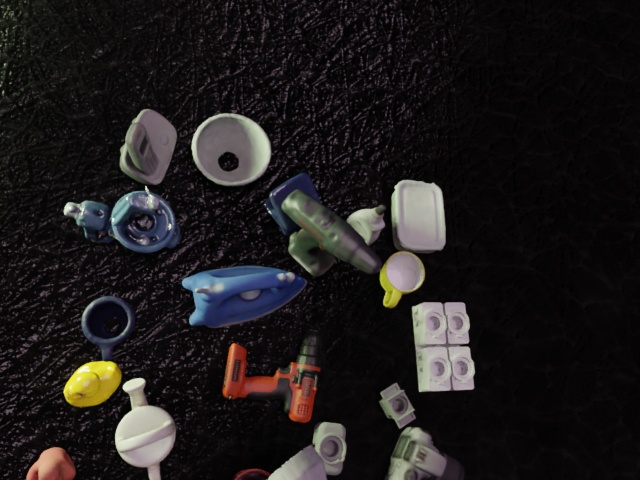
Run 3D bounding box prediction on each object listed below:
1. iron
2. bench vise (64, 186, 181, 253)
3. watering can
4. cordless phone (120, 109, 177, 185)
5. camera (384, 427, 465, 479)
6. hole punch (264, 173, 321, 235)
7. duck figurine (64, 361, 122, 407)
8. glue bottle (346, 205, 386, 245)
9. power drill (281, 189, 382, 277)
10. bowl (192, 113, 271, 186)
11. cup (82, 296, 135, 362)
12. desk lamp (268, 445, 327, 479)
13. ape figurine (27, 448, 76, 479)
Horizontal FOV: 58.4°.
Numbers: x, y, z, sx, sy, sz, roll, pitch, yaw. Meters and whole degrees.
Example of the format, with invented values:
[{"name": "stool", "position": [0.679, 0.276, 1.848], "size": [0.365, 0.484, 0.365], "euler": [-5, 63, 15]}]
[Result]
[{"name": "iron", "position": [-0.135, 0.093, 1.134], "size": [0.259, 0.141, 0.118], "euler": [-11, 77, -18]}, {"name": "bench vise", "position": [-0.366, -0.035, 1.067], "size": [0.208, 0.219, 0.121], "euler": [-7, 76, -17]}, {"name": "watering can", "position": [-0.304, 0.331, 0.989], "size": [0.101, 0.194, 0.173], "euler": [-36, 86, -21]}, {"name": "cordless phone", "position": [-0.343, -0.205, 1.142], "size": [0.094, 0.185, 0.147], "euler": [15, 71, -10]}, {"name": "camera", "position": [0.215, 0.465, 1.141], "size": [0.137, 0.100, 0.143], "euler": [29, 69, -5]}, {"name": "hole punch", "position": [-0.051, -0.078, 1.235], "size": [0.109, 0.091, 0.101], "euler": [-34, 85, -21]}, {"name": "duck figurine", "position": [-0.414, 0.259, 1.038], "size": [0.105, 0.086, 0.077], "euler": [-27, 82, -21]}, {"name": "glue bottle", "position": [0.107, -0.040, 1.223], "size": [0.037, 0.173, 0.078], "euler": [-35, 85, -21]}, {"name": "power drill", "position": [0.011, 0.004, 1.164], "size": [0.229, 0.208, 0.076], "euler": [43, 68, 0]}, {"name": "bowl", "position": [-0.192, -0.183, 1.237], "size": [0.168, 0.074, 0.167], "euler": [4, 73, -14]}, {"name": "cup", "position": [-0.390, 0.170, 1.066], "size": [0.092, 0.095, 0.118], "euler": [0, 74, -15]}, {"name": "desk lamp", "position": [-0.020, 0.471, 1.014], "size": [0.118, 0.213, 0.203], "euler": [-34, 85, -21]}, {"name": "ape figurine", "position": [-0.461, 0.398, 0.981], "size": [0.078, 0.092, 0.076], "euler": [12, 71, -11]}]
